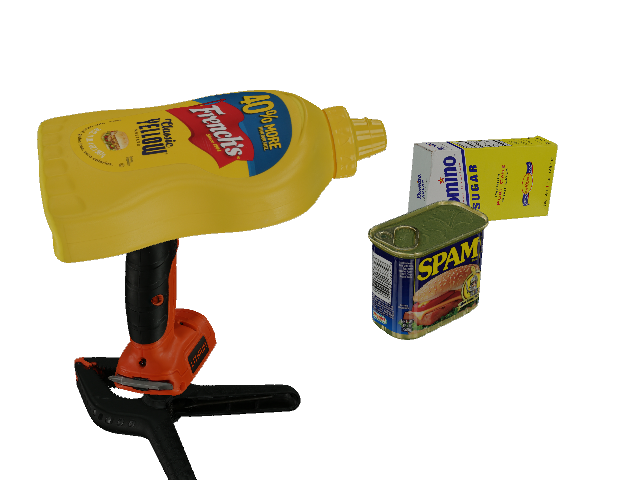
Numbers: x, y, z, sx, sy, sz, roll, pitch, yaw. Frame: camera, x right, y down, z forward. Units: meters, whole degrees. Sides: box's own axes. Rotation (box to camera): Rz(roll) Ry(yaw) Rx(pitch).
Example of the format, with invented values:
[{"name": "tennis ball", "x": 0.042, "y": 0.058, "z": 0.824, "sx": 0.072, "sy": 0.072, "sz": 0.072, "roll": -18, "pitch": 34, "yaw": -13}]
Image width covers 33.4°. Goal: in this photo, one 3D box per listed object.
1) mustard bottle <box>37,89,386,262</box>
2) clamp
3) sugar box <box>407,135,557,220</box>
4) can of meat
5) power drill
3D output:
[{"name": "mustard bottle", "x": -0.057, "y": -0.044, "z": 0.596, "sx": 0.191, "sy": 0.058, "sz": 0.096, "roll": -10, "pitch": 41, "yaw": -9}, {"name": "clamp", "x": -0.134, "y": 0.149, "z": 0.974, "sx": 0.210, "sy": 0.036, "sz": 0.164, "roll": 23, "pitch": 36, "yaw": 31}, {"name": "sugar box", "x": 0.191, "y": -0.070, "z": 1.252, "sx": 0.176, "sy": 0.093, "sz": 0.048, "roll": -7, "pitch": 22, "yaw": -27}, {"name": "can of meat", "x": 0.089, "y": 0.025, "z": 0.885, "sx": 0.101, "sy": 0.084, "sz": 0.058, "roll": -21, "pitch": 35, "yaw": -33}, {"name": "power drill", "x": -0.116, "y": 0.007, "z": 0.809, "sx": 0.057, "sy": 0.188, "sz": 0.184, "roll": 4, "pitch": 23, "yaw": 15}]
